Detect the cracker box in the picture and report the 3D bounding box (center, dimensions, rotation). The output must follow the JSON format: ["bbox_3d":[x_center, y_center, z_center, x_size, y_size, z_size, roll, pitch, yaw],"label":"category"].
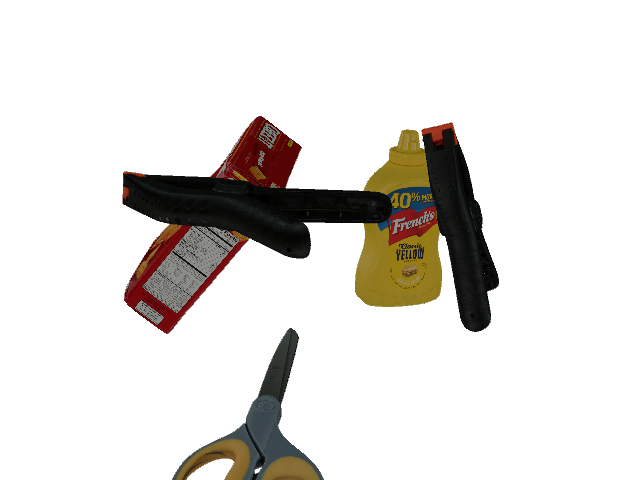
[{"bbox_3d":[-0.120,-0.021,1.192,0.072,0.214,0.164,37,24,-10],"label":"cracker box"}]

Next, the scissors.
[{"bbox_3d":[-0.019,0.114,0.646,0.096,0.016,0.201,15,30,20],"label":"scissors"}]

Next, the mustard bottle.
[{"bbox_3d":[0.091,-0.025,1.164,0.096,0.192,0.058,-3,19,-19],"label":"mustard bottle"}]

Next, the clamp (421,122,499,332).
[{"bbox_3d":[0.118,-0.010,0.897,0.039,0.171,0.120,-17,20,12],"label":"clamp"}]

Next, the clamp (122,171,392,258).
[{"bbox_3d":[-0.065,-0.024,0.809,0.210,0.036,0.164,8,13,17],"label":"clamp"}]
